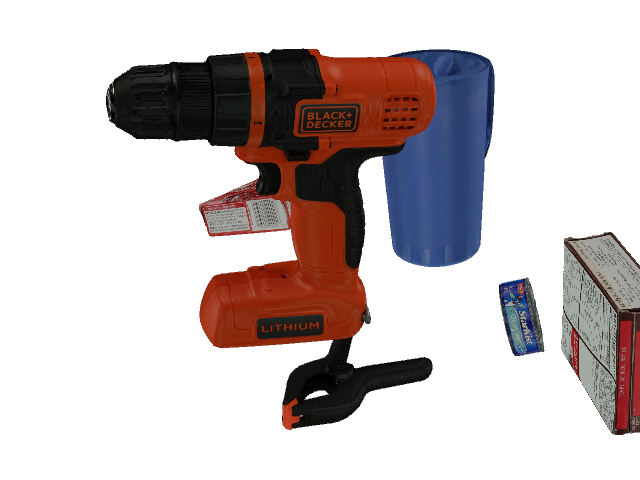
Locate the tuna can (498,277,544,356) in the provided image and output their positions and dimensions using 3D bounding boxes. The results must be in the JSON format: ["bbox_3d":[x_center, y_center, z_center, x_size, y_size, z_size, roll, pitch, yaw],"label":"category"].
[{"bbox_3d":[0.226,0.086,1.203,0.034,0.086,0.086,-13,-3,14],"label":"tuna can"}]

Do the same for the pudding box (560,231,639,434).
[{"bbox_3d":[0.189,0.057,0.690,0.039,0.090,0.113,-6,24,-5],"label":"pudding box"}]

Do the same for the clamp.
[{"bbox_3d":[0.018,0.136,1.104,0.171,0.039,0.120,-21,33,-33],"label":"clamp"}]

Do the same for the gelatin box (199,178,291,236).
[{"bbox_3d":[-0.037,-0.030,0.825,0.089,0.030,0.073,-4,16,41],"label":"gelatin box"}]

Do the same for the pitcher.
[{"bbox_3d":[0.141,-0.100,1.265,0.149,0.243,0.145,-4,25,1],"label":"pitcher"}]

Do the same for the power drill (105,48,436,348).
[{"bbox_3d":[-0.032,-0.023,0.630,0.184,0.188,0.057,-2,37,-12],"label":"power drill"}]
